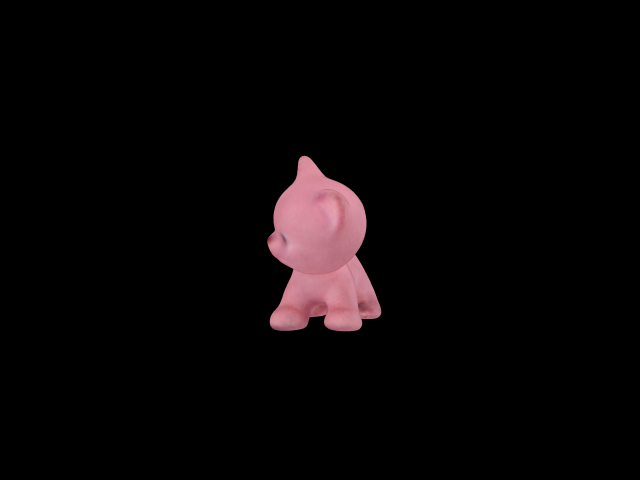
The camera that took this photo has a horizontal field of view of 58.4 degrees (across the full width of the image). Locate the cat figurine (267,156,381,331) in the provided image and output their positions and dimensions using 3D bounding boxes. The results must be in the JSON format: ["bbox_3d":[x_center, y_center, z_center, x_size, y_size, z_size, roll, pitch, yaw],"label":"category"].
[{"bbox_3d":[0.004,0.001,0.400,0.067,0.118,0.128,0,0,13],"label":"cat figurine"}]
